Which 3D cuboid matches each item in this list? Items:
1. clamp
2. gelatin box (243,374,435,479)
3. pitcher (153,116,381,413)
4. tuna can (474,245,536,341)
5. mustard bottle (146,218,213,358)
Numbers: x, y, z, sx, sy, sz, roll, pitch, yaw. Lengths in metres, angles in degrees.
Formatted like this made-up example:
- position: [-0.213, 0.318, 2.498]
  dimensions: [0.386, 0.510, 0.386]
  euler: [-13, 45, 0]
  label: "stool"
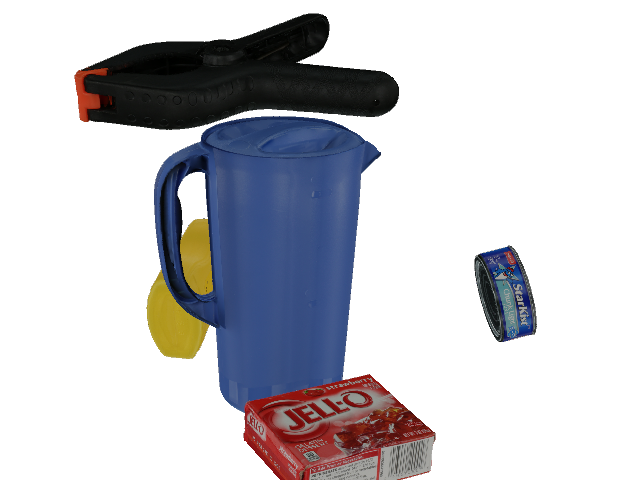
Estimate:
- position: [-0.051, -0.097, 0.605]
  dimensions: [0.171, 0.039, 0.120]
  euler: [-4, 25, -11]
  label: "clamp"
- position: [0.010, 0.113, 0.619]
  dimensions: [0.089, 0.030, 0.073]
  euler: [-8, 25, -28]
  label: "gelatin box"
- position: [-0.043, 0.023, 0.895]
  dimensions: [0.149, 0.243, 0.144]
  euler: [10, 22, 23]
  label: "pitcher"
- position: [0.170, 0.050, 0.988]
  dimensions: [0.033, 0.086, 0.086]
  euler: [-14, 0, -2]
  label: "tuna can"
- position: [-0.125, 0.032, 1.114]
  dimensions: [0.058, 0.096, 0.191]
  euler: [3, 31, 10]
  label: "mustard bottle"
